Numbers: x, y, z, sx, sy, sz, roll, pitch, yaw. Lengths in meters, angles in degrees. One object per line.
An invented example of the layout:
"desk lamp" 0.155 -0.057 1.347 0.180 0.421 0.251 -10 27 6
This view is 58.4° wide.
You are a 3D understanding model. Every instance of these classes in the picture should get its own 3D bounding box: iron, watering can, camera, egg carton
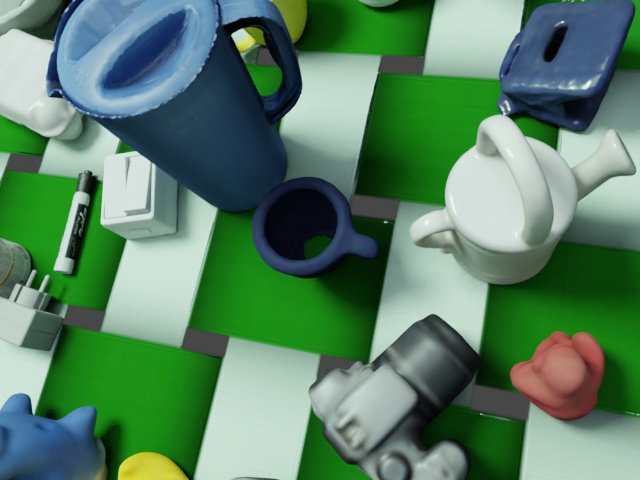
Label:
"iron" -0.288 0.269 0.496 0.118 0.142 0.258 5 75 14
"watering can" 0.158 -0.038 0.461 0.173 0.194 0.100 -40 69 -1
"camera" 0.078 0.138 0.476 0.137 0.101 0.143 -44 69 -3
"egg carton" -0.334 -0.184 0.682 0.150 0.069 0.107 24 80 18

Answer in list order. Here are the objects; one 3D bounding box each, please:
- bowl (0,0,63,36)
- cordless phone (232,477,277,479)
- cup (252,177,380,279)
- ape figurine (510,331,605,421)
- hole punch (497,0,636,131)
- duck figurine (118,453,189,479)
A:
"bowl" -0.389 -0.324 0.733 0.167 0.075 0.167 -3 73 12
"cordless phone" -0.061 0.259 0.425 0.094 0.185 0.147 -9 72 10
"cup" 0.005 0.002 0.537 0.117 0.095 0.092 17 78 17
"ape figurine" 0.195 0.108 0.464 0.077 0.092 0.076 -10 72 10
"hole punch" 0.227 -0.171 0.541 0.101 0.091 0.109 22 80 18
"duck figurine" -0.158 0.242 0.505 0.077 0.086 0.104 -28 70 3
